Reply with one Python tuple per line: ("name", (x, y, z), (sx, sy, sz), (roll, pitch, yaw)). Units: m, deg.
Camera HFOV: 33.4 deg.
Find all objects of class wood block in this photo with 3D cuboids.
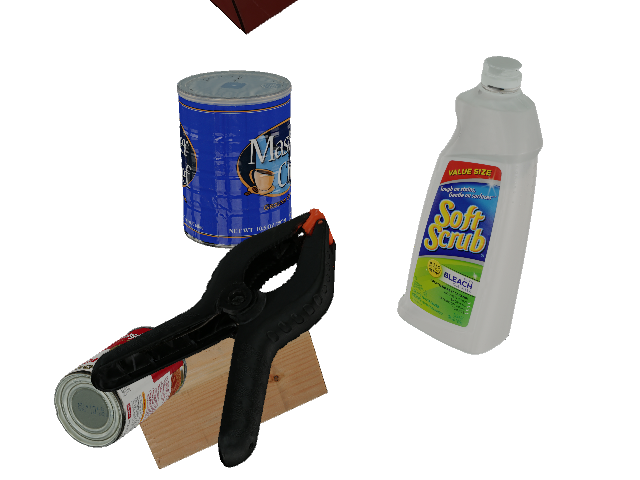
("wood block", (-0.109, 0.160, 1.201), (0.206, 0.091, 0.090), (-22, 29, -12))

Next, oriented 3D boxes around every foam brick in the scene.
("foam brick", (-0.043, -0.198, 0.765), (0.078, 0.053, 0.051), (-37, -31, -10))

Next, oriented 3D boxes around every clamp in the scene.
("clamp", (-0.041, 0.053, 0.629), (0.120, 0.171, 0.039), (35, -21, 32))

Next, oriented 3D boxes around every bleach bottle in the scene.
("bleach bottle", (0.127, -0.032, 0.888), (0.103, 0.251, 0.067), (28, 38, 35))

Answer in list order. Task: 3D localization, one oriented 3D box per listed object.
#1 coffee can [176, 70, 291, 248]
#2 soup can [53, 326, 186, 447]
("coffee can", (-0.078, -0.076, 0.981), (0.103, 0.140, 0.103), (0, 22, 0))
("soup can", (-0.166, 0.121, 0.890), (0.069, 0.068, 0.102), (0, 16, 23))
